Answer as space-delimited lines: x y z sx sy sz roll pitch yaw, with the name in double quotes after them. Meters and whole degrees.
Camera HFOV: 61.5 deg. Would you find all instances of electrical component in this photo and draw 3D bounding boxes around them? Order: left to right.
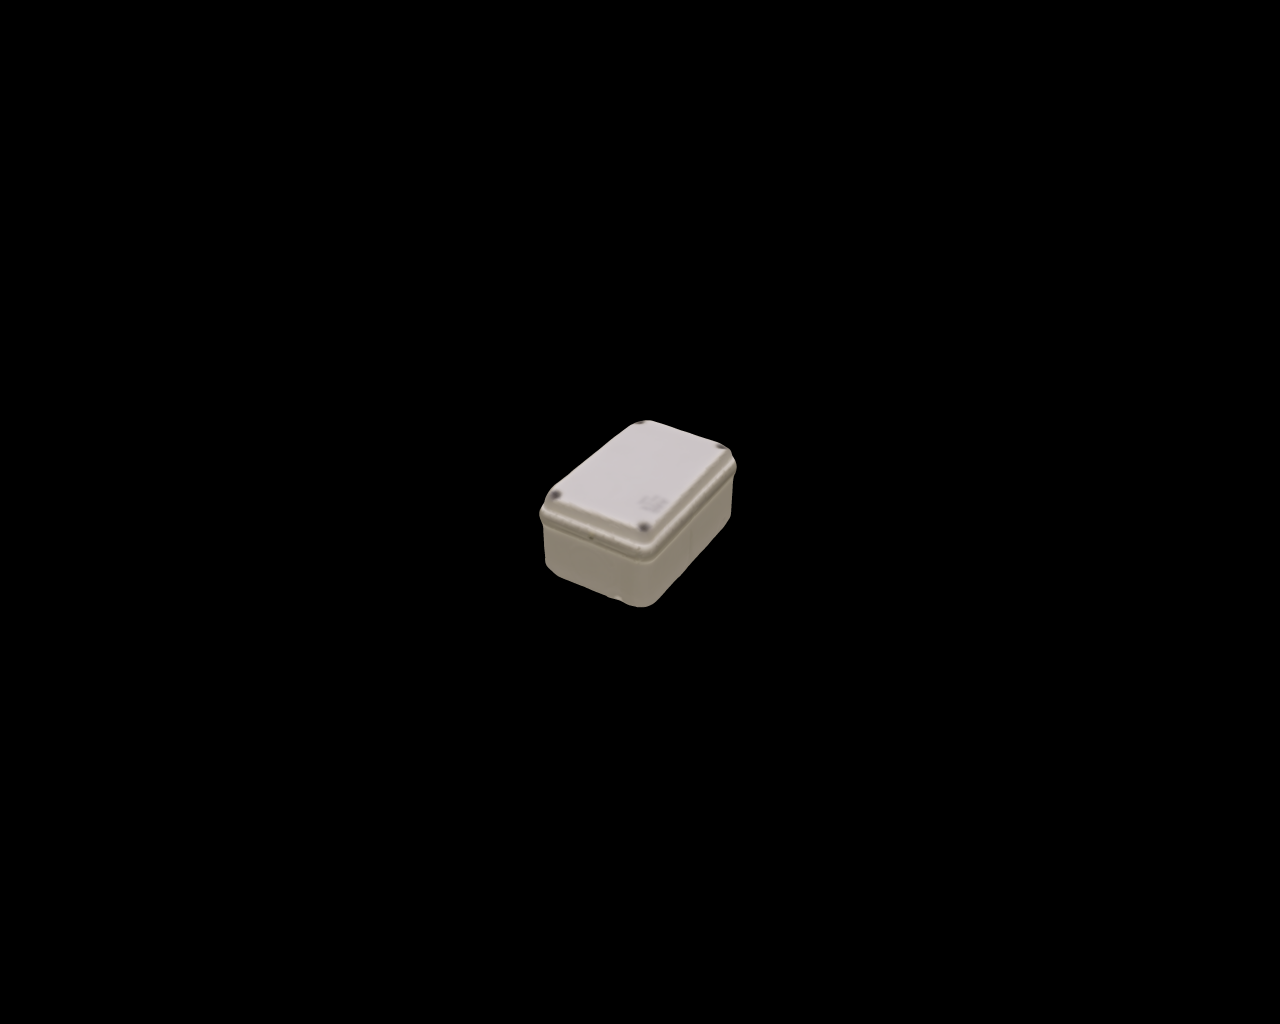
0.001 -0.003 0.650 0.078 0.057 0.113 20 41 25 "electrical component"
